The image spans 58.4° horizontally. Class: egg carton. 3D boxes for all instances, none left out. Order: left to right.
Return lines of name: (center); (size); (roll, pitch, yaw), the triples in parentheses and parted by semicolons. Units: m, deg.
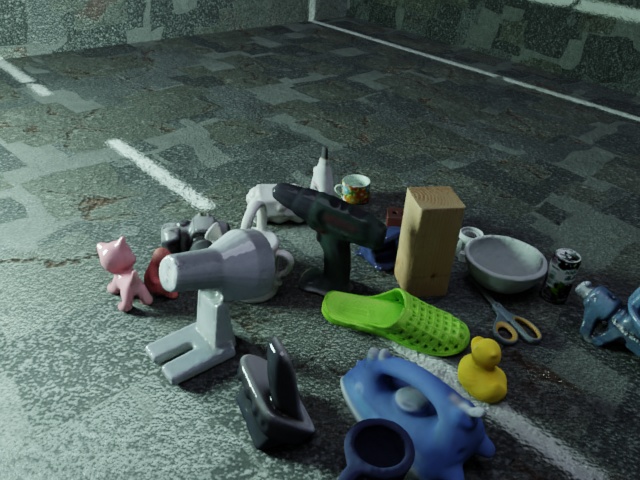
egg carton: (-0.100, -0.086, 1.370); (0.150, 0.069, 0.107); (-2, 33, -11)

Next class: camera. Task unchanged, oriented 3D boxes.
camera: (-0.249, 0.014, 1.164); (0.143, 0.101, 0.136); (-4, 33, -13)

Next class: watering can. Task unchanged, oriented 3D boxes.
watering can: (-0.135, 0.015, 1.089); (0.173, 0.194, 0.101); (2, 32, -3)

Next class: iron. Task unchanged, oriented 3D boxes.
iron: (0.128, 0.230, 0.831); (0.257, 0.141, 0.119); (30, 41, 35)

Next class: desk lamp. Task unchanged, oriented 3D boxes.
desk lamp: (-0.179, 0.097, 0.937); (0.204, 0.214, 0.117); (-24, 42, -37)

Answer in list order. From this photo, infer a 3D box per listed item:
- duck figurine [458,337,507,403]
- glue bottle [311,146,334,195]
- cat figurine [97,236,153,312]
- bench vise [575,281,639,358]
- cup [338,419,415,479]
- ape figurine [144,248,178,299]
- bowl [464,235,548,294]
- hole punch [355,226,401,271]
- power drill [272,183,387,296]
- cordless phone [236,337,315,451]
duck figurine: (0.272, 0.206, 0.940); (0.077, 0.086, 0.104); (-2, 33, -10)
glue bottle: (0.006, -0.145, 1.378); (0.037, 0.173, 0.078); (-14, 37, -27)
cat figurine: (-0.368, 0.053, 1.073); (0.067, 0.118, 0.127); (-20, 40, -33)
bench vise: (0.558, 0.114, 0.994); (0.207, 0.220, 0.122); (16, 34, 18)
cup: (0.065, 0.305, 0.749); (0.091, 0.095, 0.118); (30, 40, 34)
ape figurine: (-0.301, 0.058, 1.097); (0.076, 0.092, 0.078); (16, 34, 18)
bowl: (0.378, 0.062, 1.191); (0.167, 0.075, 0.167); (3, 32, -2)
hole punch: (0.141, 0.002, 1.240); (0.109, 0.091, 0.100); (-16, 38, -29)
power drill: (0.010, 0.004, 1.111); (0.229, 0.208, 0.076); (13, 33, 14)
cordless phone: (-0.066, 0.194, 0.824); (0.094, 0.185, 0.147); (-13, 36, -26)
